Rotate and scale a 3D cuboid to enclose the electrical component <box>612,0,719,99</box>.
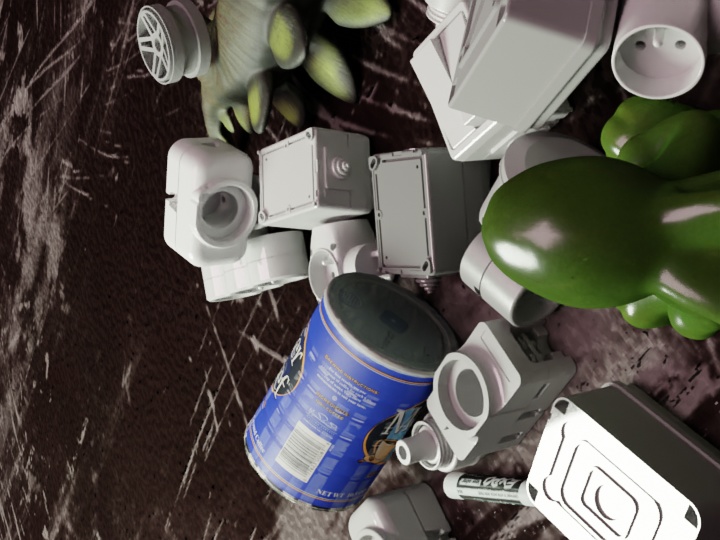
[{"bbox_3d":[0.168,-0.124,0.527,0.079,0.077,0.043,3,137,19],"label":"electrical component"}]

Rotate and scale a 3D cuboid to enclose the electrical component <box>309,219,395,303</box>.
[{"bbox_3d":[0.000,0.000,0.813,0.079,0.044,0.077,-12,86,56],"label":"electrical component"}]

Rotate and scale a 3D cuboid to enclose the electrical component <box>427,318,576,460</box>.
[{"bbox_3d":[0.086,0.076,0.690,0.050,0.056,0.089,59,140,31],"label":"electrical component"}]

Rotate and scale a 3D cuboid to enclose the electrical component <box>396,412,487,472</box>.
[{"bbox_3d":[0.055,0.118,0.738,0.043,0.062,0.043,25,120,54],"label":"electrical component"}]

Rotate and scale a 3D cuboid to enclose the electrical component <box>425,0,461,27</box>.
[{"bbox_3d":[0.062,-0.173,0.691,0.048,0.048,0.062,50,142,38],"label":"electrical component"}]

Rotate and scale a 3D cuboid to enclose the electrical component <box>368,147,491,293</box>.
[{"bbox_3d":[0.051,-0.033,0.717,0.062,0.061,0.096,2,98,56],"label":"electrical component"}]

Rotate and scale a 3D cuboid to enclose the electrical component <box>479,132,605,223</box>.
[{"bbox_3d":[0.111,-0.036,0.612,0.080,0.080,0.051,61,146,29],"label":"electrical component"}]

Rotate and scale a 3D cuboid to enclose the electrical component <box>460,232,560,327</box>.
[{"bbox_3d":[0.097,0.002,0.662,0.047,0.055,0.055,48,133,35],"label":"electrical component"}]

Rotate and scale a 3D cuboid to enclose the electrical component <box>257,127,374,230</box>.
[{"bbox_3d":[-0.029,-0.069,0.825,0.096,0.061,0.061,-13,76,53],"label":"electrical component"}]

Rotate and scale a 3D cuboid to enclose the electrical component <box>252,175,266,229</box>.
[{"bbox_3d":[-0.064,-0.058,0.887,0.045,0.055,0.045,15,109,54],"label":"electrical component"}]

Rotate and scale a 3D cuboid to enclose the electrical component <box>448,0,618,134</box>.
[{"bbox_3d":[0.095,-0.146,0.574,0.108,0.056,0.108,124,161,-70],"label":"electrical component"}]

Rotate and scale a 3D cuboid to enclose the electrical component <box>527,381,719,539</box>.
[{"bbox_3d":[0.156,0.123,0.595,0.113,0.057,0.078,42,129,44],"label":"electrical component"}]

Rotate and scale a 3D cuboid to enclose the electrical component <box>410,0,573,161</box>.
[{"bbox_3d":[0.079,-0.110,0.660,0.062,0.061,0.096,-40,63,51],"label":"electrical component"}]

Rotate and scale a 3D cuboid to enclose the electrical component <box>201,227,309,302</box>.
[{"bbox_3d":[-0.097,-0.019,0.945,0.138,0.052,0.073,-18,82,56],"label":"electrical component"}]

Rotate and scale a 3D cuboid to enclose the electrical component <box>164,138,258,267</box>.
[{"bbox_3d":[-0.121,-0.054,0.870,0.059,0.054,0.095,32,122,50],"label":"electrical component"}]

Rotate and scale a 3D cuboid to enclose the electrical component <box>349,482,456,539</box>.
[{"bbox_3d":[0.034,0.211,0.790,0.053,0.059,0.095,-55,52,45],"label":"electrical component"}]
